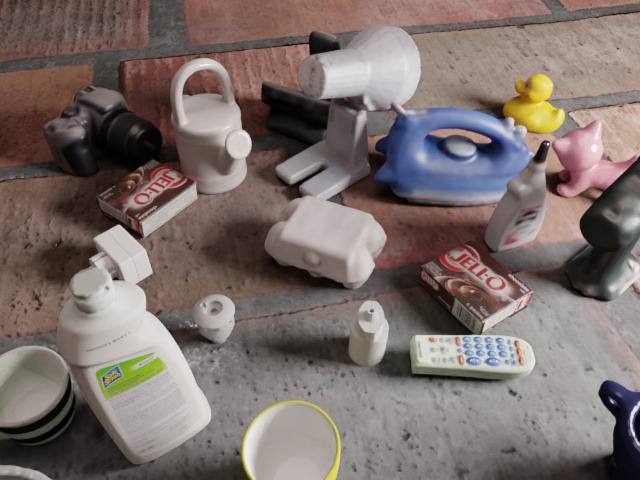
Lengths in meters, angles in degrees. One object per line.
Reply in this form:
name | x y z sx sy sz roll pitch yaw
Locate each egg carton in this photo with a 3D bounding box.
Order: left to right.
egg carton | 0.007 0.003 0.757 0.150 0.069 0.107 17 49 14

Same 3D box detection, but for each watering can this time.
watering can | -0.157 -0.166 0.825 0.172 0.194 0.101 24 51 20

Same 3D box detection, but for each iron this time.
iron | 0.212 -0.136 0.843 0.258 0.141 0.118 3 47 2

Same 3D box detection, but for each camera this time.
camera | -0.327 -0.168 0.886 0.136 0.101 0.143 25 51 21

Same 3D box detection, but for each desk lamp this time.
desk lamp | 0.039 -0.191 0.840 0.204 0.214 0.117 -34 56 -28

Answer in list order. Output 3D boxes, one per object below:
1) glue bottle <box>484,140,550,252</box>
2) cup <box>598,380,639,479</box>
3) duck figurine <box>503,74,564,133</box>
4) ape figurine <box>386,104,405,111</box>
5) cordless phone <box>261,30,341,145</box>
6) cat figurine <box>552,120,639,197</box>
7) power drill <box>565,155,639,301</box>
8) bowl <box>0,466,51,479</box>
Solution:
glue bottle | 0.269 -0.059 0.750 0.078 0.173 0.037 -20 50 -19
cup | 0.313 0.201 0.562 0.092 0.095 0.117 -27 53 -24
duck figurine | 0.372 -0.240 0.982 0.104 0.086 0.078 34 55 27
ape figurine | 0.122 -0.275 1.004 0.077 0.092 0.076 36 56 28
cordless phone | -0.024 -0.260 0.922 0.147 0.185 0.094 19 49 16
cat figurine | 0.402 -0.118 0.847 0.127 0.118 0.067 17 49 14
power drill | 0.388 -0.031 0.702 0.230 0.208 0.075 -32 55 -27
bowl | -0.280 0.285 0.481 0.167 0.075 0.167 1 47 -1
